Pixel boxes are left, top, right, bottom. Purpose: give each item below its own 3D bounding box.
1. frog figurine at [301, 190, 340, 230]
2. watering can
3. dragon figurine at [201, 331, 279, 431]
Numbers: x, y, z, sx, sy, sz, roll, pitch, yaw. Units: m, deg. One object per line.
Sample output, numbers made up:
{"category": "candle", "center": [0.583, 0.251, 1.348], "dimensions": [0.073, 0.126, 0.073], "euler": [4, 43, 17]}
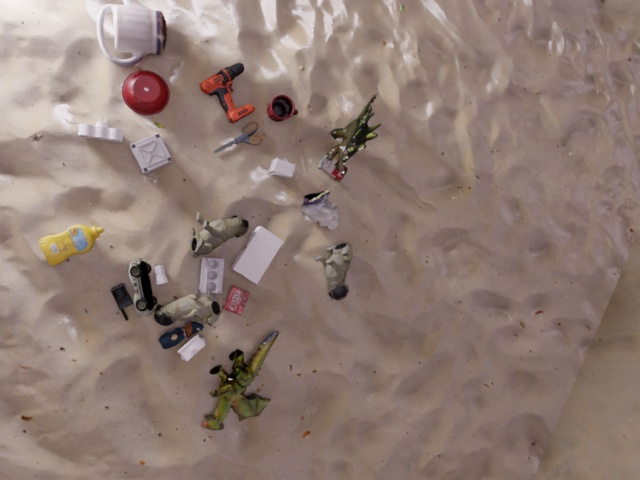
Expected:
{"category": "frog figurine", "center": [0.006, -0.100, 1.991], "dimensions": [0.137, 0.125, 0.157], "euler": [-19, 108, 12]}
{"category": "watering can", "center": [-0.640, -0.760, 1.757], "dimensions": [0.225, 0.104, 0.348], "euler": [-2, 89, -23]}
{"category": "dragon figurine", "center": [-0.267, 0.538, 1.883], "dimensions": [0.414, 0.123, 0.238], "euler": [-35, 119, -17]}
